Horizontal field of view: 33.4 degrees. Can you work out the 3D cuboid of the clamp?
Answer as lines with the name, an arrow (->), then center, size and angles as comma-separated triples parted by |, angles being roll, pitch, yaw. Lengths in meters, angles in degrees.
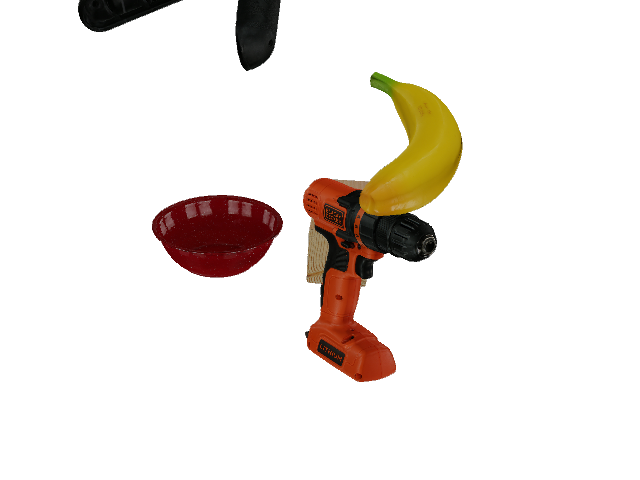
clamp -> -0.035, -0.151, 0.579 | 0.120, 0.171, 0.039 | 31, -29, 28

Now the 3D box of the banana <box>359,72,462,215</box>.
banana -> 0.065, -0.064, 0.744 | 0.069, 0.037, 0.197 | 4, 30, 2

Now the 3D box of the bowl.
bowl -> -0.128, 0.001, 1.328 | 0.162, 0.055, 0.162 | 1, 27, -1

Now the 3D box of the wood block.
wood block -> 0.032, -0.016, 1.649 | 0.091, 0.090, 0.206 | 4, 25, 2

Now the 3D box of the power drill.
power drill -> 0.045, 0.042, 1.074 | 0.057, 0.188, 0.185 | -8, 22, -33
